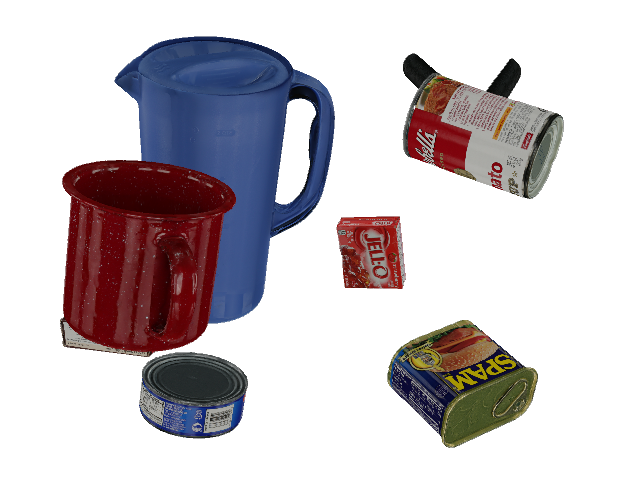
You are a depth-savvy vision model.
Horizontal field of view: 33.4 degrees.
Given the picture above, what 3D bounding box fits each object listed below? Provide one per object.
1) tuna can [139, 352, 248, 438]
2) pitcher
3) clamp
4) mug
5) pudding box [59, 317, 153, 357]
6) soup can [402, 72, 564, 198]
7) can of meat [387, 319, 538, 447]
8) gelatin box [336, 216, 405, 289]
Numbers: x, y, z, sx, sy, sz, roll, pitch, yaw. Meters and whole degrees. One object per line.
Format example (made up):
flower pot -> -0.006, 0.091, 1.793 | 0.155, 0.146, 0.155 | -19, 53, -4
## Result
tuna can -> -0.103, 0.125, 0.865 | 0.086, 0.034, 0.086 | 8, 20, -3
pitcher -> -0.087, -0.050, 0.955 | 0.149, 0.243, 0.144 | 28, 38, 33
clamp -> 0.137, -0.127, 1.038 | 0.120, 0.039, 0.171 | 4, 45, 4
mug -> -0.092, 0.013, 0.576 | 0.093, 0.081, 0.117 | -2, 23, -29
pudding box -> -0.227, 0.097, 1.226 | 0.114, 0.039, 0.090 | 3, 16, 18
soup can -> 0.123, -0.079, 0.802 | 0.102, 0.068, 0.068 | 22, 9, 23
can of meat -> 0.121, 0.120, 0.923 | 0.101, 0.057, 0.084 | -17, 39, -30
gelatin box -> 0.062, 0.015, 1.289 | 0.073, 0.089, 0.030 | 0, 29, 15
